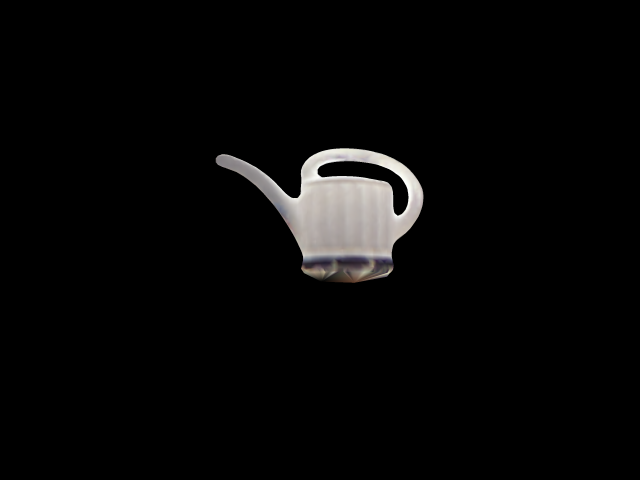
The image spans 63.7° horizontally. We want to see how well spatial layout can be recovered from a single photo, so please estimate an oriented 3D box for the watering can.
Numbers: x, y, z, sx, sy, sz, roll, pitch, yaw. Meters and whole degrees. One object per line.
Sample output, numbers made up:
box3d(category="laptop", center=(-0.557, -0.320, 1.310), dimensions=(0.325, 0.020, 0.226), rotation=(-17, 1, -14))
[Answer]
box3d(category="watering can", center=(0.003, -0.043, 0.850), dimensions=(0.348, 0.226, 0.103), rotation=(1, -9, -7))
